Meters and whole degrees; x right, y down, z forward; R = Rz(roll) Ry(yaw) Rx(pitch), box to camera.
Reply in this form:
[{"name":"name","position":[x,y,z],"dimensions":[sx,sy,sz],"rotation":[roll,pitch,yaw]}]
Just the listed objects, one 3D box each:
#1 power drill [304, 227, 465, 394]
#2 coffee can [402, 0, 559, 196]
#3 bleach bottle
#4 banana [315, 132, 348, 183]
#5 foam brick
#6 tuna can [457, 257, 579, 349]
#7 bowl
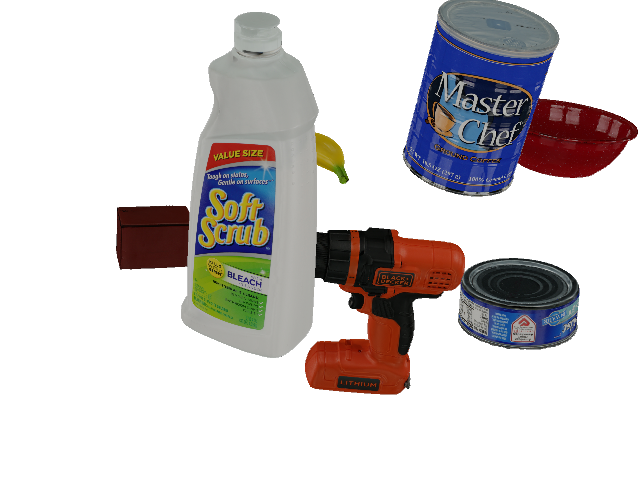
[{"name":"power drill","position":[0.033,0.068,1.027],"dimensions":[0.184,0.188,0.057],"rotation":[6,43,-4]},{"name":"coffee can","position":[0.136,-0.124,0.922],"dimensions":[0.102,0.140,0.103],"rotation":[8,35,-6]},{"name":"bleach bottle","position":[-0.051,-0.039,0.751],"dimensions":[0.103,0.251,0.068],"rotation":[20,38,24]},{"name":"banana","position":[-0.053,-0.111,1.317],"dimensions":[0.198,0.037,0.069],"rotation":[7,38,17]},{"name":"foam brick","position":[-0.177,-0.004,1.140],"dimensions":[0.078,0.051,0.053],"rotation":[-2,24,-15]},{"name":"tuna can","position":[0.143,0.044,0.770],"dimensions":[0.086,0.034,0.086],"rotation":[0,23,0]},{"name":"bowl","position":[0.265,-0.110,1.183],"dimensions":[0.162,0.055,0.162],"rotation":[5,23,-2]}]
